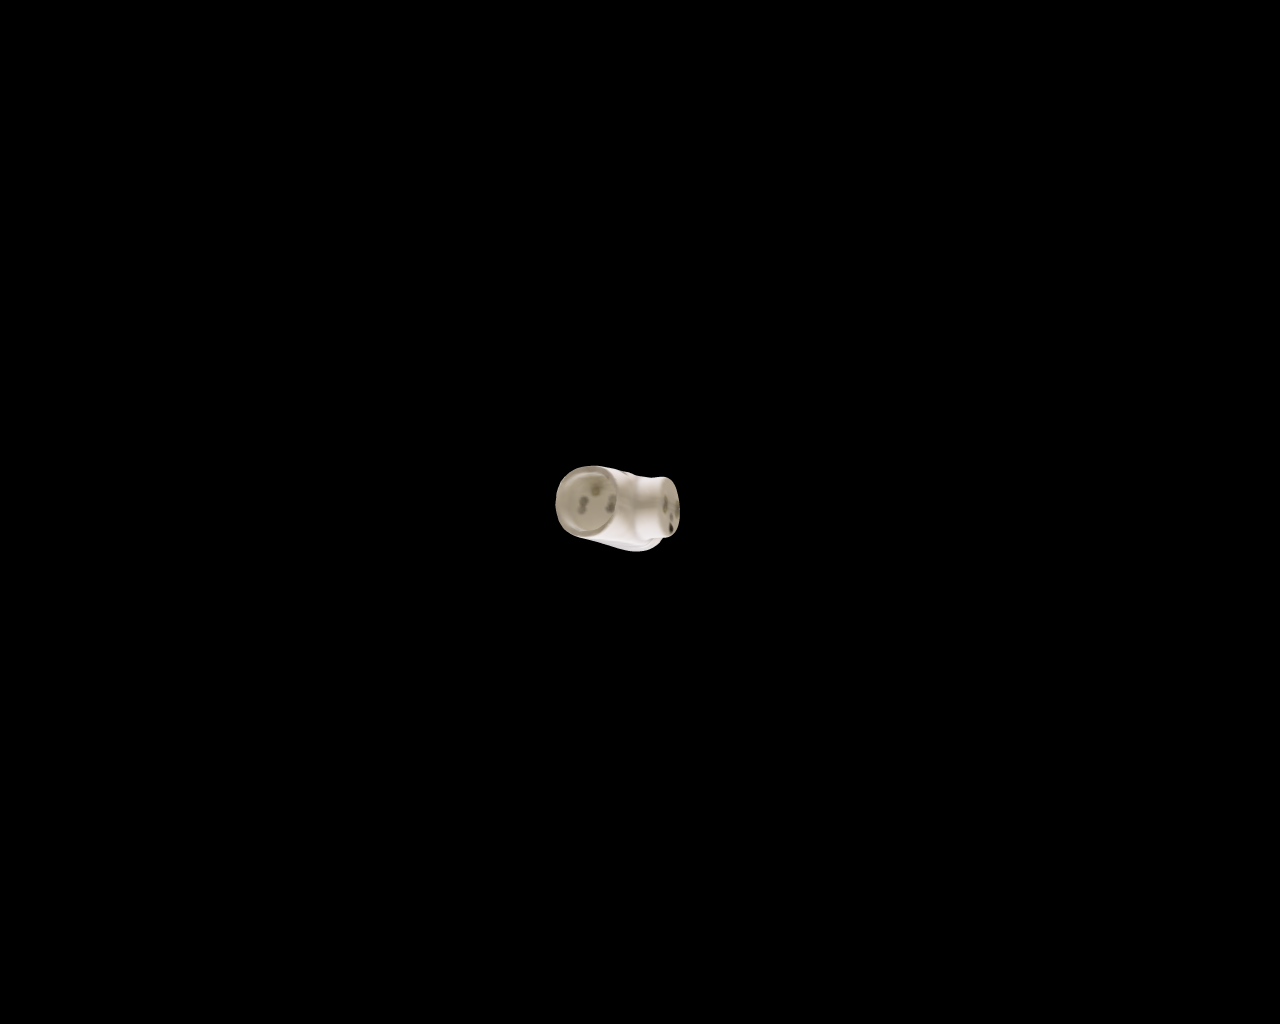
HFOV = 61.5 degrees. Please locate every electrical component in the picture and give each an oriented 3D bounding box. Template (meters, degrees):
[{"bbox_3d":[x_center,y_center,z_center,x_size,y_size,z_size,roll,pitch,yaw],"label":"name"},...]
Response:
[{"bbox_3d":[0.001,-0.003,0.650,0.079,0.044,0.077,-4,-10,23],"label":"electrical component"}]
